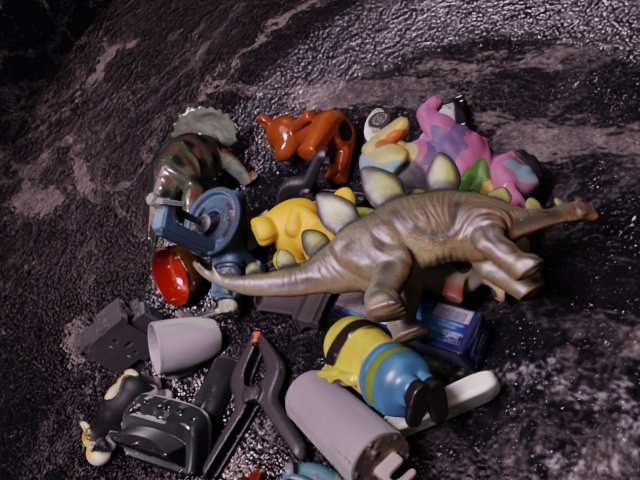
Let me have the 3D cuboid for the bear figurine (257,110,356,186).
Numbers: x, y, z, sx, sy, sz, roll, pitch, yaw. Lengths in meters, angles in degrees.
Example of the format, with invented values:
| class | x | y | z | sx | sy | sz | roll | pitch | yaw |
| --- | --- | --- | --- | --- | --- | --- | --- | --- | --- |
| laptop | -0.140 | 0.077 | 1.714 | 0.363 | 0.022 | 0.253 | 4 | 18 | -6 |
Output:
| class | x | y | z | sx | sy | sz | roll | pitch | yaw |
| --- | --- | --- | --- | --- | --- | --- | --- | --- | --- |
| bear figurine | -0.036 | -0.175 | 0.985 | 0.196 | 0.120 | 0.132 | 1 | 62 | 38 |

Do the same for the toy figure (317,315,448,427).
| class | x | y | z | sx | sy | sz | roll | pitch | yaw |
| --- | --- | --- | --- | --- | --- | --- | --- | --- | --- |
| toy figure | 0.072 | 0.148 | 0.625 | 0.180 | 0.082 | 0.089 | 14 | 76 | 59 |

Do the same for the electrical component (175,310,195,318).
| class | x | y | z | sx | sy | sz | roll | pitch | yaw |
| --- | --- | --- | --- | --- | --- | --- | --- | --- | --- |
| electrical component | -0.236 | 0.159 | 0.938 | 0.094 | 0.021 | 0.063 | 28 | 77 | 44 |

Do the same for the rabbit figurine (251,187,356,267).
| class | x | y | z | sx | sy | sz | roll | pitch | yaw |
| --- | --- | --- | --- | --- | --- | --- | --- | --- | --- |
| rabbit figurine | -0.002 | -0.003 | 0.828 | 0.162 | 0.121 | 0.173 | -28 | 20 | -15 |

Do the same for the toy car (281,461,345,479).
| class | x | y | z | sx | sy | sz | roll | pitch | yaw |
| --- | --- | --- | --- | --- | --- | --- | --- | --- | --- |
| toy car | 0.016 | 0.316 | 0.581 | 0.103 | 0.109 | 0.162 | -16 | 56 | 2 |

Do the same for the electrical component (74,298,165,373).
| class | x | y | z | sx | sy | sz | roll | pitch | yaw |
| --- | --- | --- | --- | --- | --- | --- | --- | --- | --- |
| electrical component | -0.340 | 0.165 | 0.941 | 0.134 | 0.114 | 0.058 | -39 | 46 | 7 |

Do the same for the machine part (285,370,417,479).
| class | x | y | z | sx | sy | sz | roll | pitch | yaw |
| --- | --- | --- | --- | --- | --- | --- | --- | --- | --- |
| machine part | 0.026 | 0.221 | 0.634 | 0.079 | 0.079 | 0.243 | -51 | 29 | -9 |

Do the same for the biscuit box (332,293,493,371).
| class | x | y | z | sx | sy | sz | roll | pitch | yaw |
| --- | --- | --- | --- | --- | --- | --- | --- | --- | --- |
| biscuit box | 0.115 | 0.105 | 0.697 | 0.203 | 0.062 | 0.059 | 14 | 65 | 41 |

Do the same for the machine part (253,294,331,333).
| class | x | y | z | sx | sy | sz | roll | pitch | yaw |
| --- | --- | --- | --- | --- | --- | --- | --- | --- | --- |
| machine part | -0.046 | 0.098 | 0.838 | 0.139 | 0.039 | 0.084 | 4 | 61 | 37 |

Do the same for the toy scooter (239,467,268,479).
| class | x | y | z | sx | sy | sz | roll | pitch | yaw |
| --- | --- | --- | --- | --- | --- | --- | --- | --- | --- |
| toy scooter | -0.112 | 0.356 | 0.658 | 0.184 | 0.075 | 0.135 | -18 | 49 | 20 |

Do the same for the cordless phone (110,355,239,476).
| class | x | y | z | sx | sy | sz | roll | pitch | yaw |
| --- | --- | --- | --- | --- | --- | --- | --- | --- | --- |
| cordless phone | -0.209 | 0.246 | 0.812 | 0.147 | 0.088 | 0.184 | 4 | 50 | 26 |

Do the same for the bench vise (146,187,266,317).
| class | x | y | z | sx | sy | sz | roll | pitch | yaw |
| --- | --- | --- | --- | --- | --- | --- | --- | --- | --- |
| bench vise | -0.182 | 0.002 | 0.853 | 0.129 | 0.240 | 0.223 | -3 | 69 | 32 |

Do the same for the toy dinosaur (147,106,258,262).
| class | x | y | z | sx | sy | sz | roll | pitch | yaw |
| --- | --- | --- | --- | --- | --- | --- | --- | --- | --- |
| toy dinosaur | -0.249 | -0.132 | 1.011 | 0.131 | 0.192 | 0.405 | -31 | 14 | 28 |

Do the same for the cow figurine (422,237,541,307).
| class | x | y | z | sx | sy | sz | roll | pitch | yaw |
| --- | --- | --- | --- | --- | --- | --- | --- | --- | --- |
| cow figurine | 0.179 | 0.023 | 0.682 | 0.195 | 0.085 | 0.127 | 21 | 74 | 23 |

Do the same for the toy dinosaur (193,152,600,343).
| class | x | y | z | sx | sy | sz | roll | pitch | yaw |
| --- | --- | --- | --- | --- | --- | --- | --- | --- | --- |
| toy dinosaur | 0.080 | 0.012 | 0.617 | 0.472 | 0.105 | 0.199 | -15 | 53 | 1 |

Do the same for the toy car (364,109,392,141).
| class | x | y | z | sx | sy | sz | roll | pitch | yaw |
| --- | --- | --- | --- | --- | --- | --- | --- | --- | --- |
| toy car | 0.104 | -0.132 | 0.880 | 0.056 | 0.073 | 0.202 | -16 | 49 | 25 |

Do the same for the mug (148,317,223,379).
| class | x | y | z | sx | sy | sz | roll | pitch | yaw |
| --- | --- | --- | --- | --- | --- | --- | --- | --- | --- |
| mug | -0.213 | 0.174 | 0.861 | 0.107 | 0.109 | 0.081 | -9 | 27 | -27 |

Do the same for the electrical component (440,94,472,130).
| class | x | y | z | sx | sy | sz | roll | pitch | yaw |
| --- | --- | --- | --- | --- | --- | --- | --- | --- | --- |
| electrical component | 0.206 | -0.170 | 0.857 | 0.075 | 0.047 | 0.119 | -18 | 49 | 24 |

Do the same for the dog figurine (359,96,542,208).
| class | x | y | z | sx | sy | sz | roll | pitch | yaw |
| --- | --- | --- | --- | --- | --- | --- | --- | --- | --- |
| dog figurine | 0.182 | -0.080 | 0.724 | 0.191 | 0.108 | 0.219 | -35 | 63 | -7 |

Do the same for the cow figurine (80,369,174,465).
| class | x | y | z | sx | sy | sz | roll | pitch | yaw |
| --- | --- | --- | --- | --- | --- | --- | --- | --- | --- |
| cow figurine | -0.324 | 0.282 | 0.851 | 0.167 | 0.098 | 0.068 | -49 | 50 | -7 |
